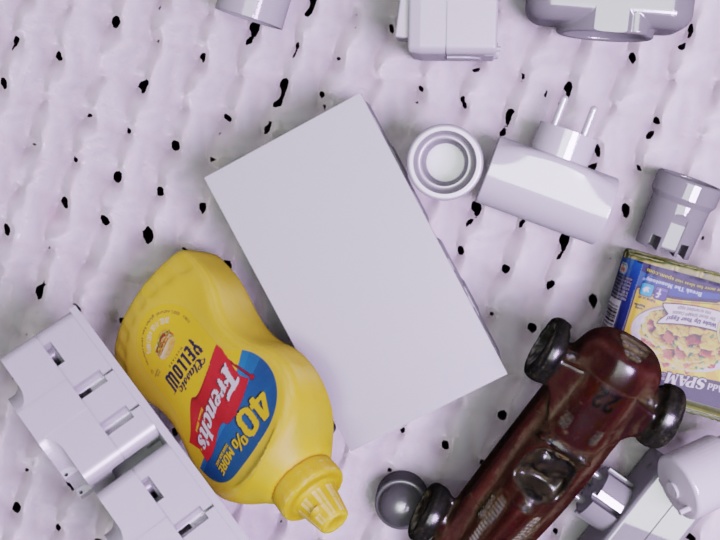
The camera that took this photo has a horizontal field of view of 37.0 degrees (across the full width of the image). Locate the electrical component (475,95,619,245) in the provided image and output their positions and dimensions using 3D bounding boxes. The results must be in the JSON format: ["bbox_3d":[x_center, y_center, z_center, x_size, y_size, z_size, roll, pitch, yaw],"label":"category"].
[{"bbox_3d":[0.120,-0.065,0.655,0.077,0.043,0.079,20,98,3],"label":"electrical component"}]

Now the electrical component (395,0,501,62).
[{"bbox_3d":[0.053,-0.174,0.640,0.061,0.061,0.096,1,97,5],"label":"electrical component"}]

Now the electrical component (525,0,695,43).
[{"bbox_3d":[0.148,-0.168,0.636,0.095,0.053,0.059,6,97,5],"label":"electrical component"}]

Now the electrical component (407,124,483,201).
[{"bbox_3d":[0.052,-0.065,0.650,0.044,0.065,0.044,0,96,5],"label":"electrical component"}]

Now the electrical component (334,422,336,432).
[{"bbox_3d":[-0.048,0.104,0.685,0.055,0.055,0.047,36,95,0],"label":"electrical component"}]

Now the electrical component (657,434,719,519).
[{"bbox_3d":[0.212,0.115,0.628,0.078,0.040,0.040,-20,95,-14],"label":"electrical component"}]

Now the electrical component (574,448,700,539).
[{"bbox_3d":[0.161,0.148,0.674,0.076,0.047,0.083,36,99,2],"label":"electrical component"}]

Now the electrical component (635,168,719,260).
[{"bbox_3d":[0.193,-0.034,0.655,0.040,0.040,0.046,19,104,3],"label":"electrical component"}]

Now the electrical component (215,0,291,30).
[{"bbox_3d":[-0.056,-0.193,0.657,0.043,0.043,0.081,18,98,3],"label":"electrical component"}]

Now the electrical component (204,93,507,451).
[{"bbox_3d":[0.000,0.000,0.665,0.105,0.060,0.186,-27,93,8],"label":"electrical component"}]

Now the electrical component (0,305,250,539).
[{"bbox_3d":[-0.135,0.125,0.638,0.060,0.105,0.186,-36,76,-17],"label":"electrical component"}]
